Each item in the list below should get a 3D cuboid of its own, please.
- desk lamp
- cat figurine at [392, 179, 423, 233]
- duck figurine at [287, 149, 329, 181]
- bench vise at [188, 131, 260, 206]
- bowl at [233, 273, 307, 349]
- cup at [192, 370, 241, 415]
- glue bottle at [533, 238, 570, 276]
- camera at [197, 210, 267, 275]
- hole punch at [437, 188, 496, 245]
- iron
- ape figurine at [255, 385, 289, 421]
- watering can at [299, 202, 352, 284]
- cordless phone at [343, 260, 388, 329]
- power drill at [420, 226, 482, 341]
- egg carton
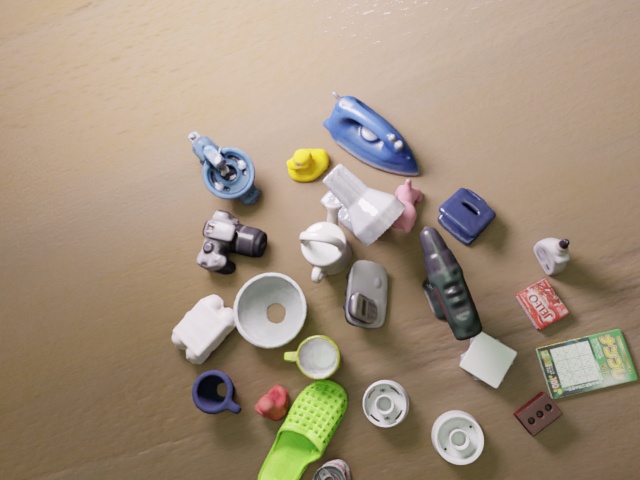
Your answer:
[{"bbox_3d":[0.084,-0.075,1.245,0.203,0.214,0.118,43,87,15],"label":"desk lamp"},{"bbox_3d":[0.188,-0.074,1.279,0.067,0.118,0.128,12,79,11],"label":"cat figurine"},{"bbox_3d":[-0.032,-0.188,1.354,0.104,0.086,0.077,-24,75,3],"label":"duck figurine"},{"bbox_3d":[-0.245,-0.175,1.313,0.207,0.220,0.121,27,82,14],"label":"bench vise"},{"bbox_3d":[-0.106,0.161,1.291,0.167,0.075,0.167,-2,77,8],"label":"bowl"},{"bbox_3d":[-0.212,0.340,1.256,0.117,0.095,0.092,32,84,14],"label":"cup"},{"bbox_3d":[0.487,0.024,1.183,0.037,0.173,0.078,-23,75,3],"label":"glue bottle"},{"bbox_3d":[-0.201,0.010,1.326,0.136,0.101,0.143,13,79,11],"label":"camera"},{"bbox_3d":[0.324,-0.060,1.269,0.108,0.091,0.101,41,86,15],"label":"hole punch"},{"bbox_3d":[0.126,-0.247,1.315,0.258,0.141,0.119,37,85,15],"label":"iron"},{"bbox_3d":[-0.107,0.355,1.238,0.077,0.092,0.076,-18,75,4],"label":"ape figurine"},{"bbox_3d":[0.009,0.004,1.248,0.101,0.194,0.173,-9,76,7],"label":"watering can"},{"bbox_3d":[0.093,0.110,1.216,0.094,0.185,0.147,1,77,9],"label":"cordless phone"},{"bbox_3d":[0.259,0.097,1.182,0.075,0.208,0.229,-23,75,3],"label":"power drill"},{"bbox_3d":[-0.263,0.203,1.308,0.107,0.069,0.150,40,86,15],"label":"egg carton"}]
